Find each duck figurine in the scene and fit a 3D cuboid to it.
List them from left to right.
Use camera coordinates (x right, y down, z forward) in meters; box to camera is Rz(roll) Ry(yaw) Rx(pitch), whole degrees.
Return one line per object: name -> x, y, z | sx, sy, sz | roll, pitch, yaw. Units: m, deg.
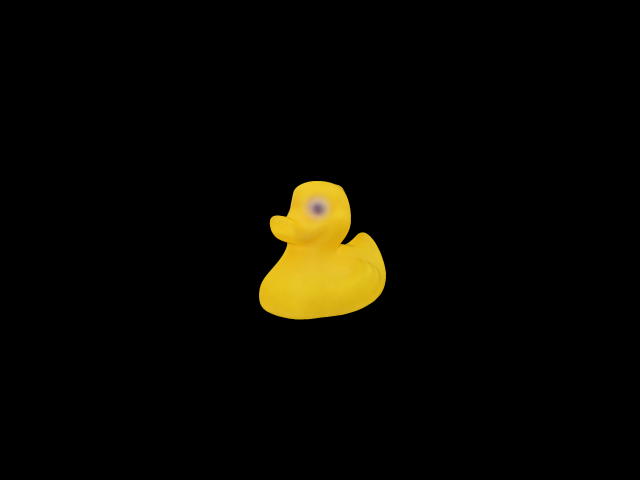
duck figurine -> 0.004, 0.001, 0.400 | 0.077, 0.086, 0.105 | 10, 15, 42
